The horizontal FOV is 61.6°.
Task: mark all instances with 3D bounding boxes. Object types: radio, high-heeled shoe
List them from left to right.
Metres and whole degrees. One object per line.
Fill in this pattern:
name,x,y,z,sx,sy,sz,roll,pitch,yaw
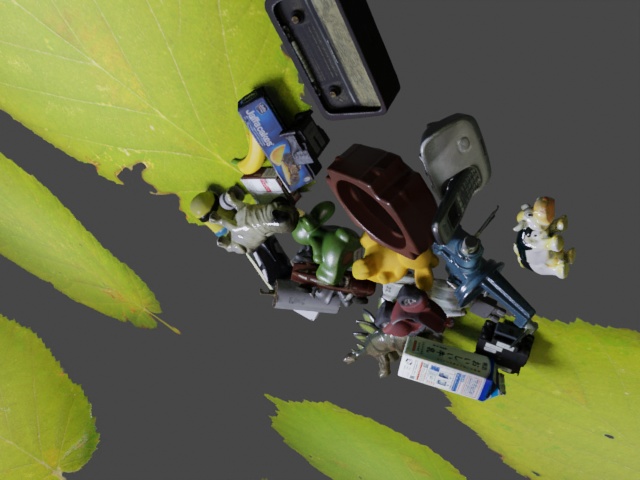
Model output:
high-heeled shoe,-0.136,0.030,1.398,0.145,0.086,0.248,56,170,20
radio,0.022,-0.298,0.828,0.131,0.073,0.229,0,135,38

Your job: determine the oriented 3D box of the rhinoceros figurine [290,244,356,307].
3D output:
rhinoceros figurine,0.010,0.089,1.316,0.190,0.112,0.073,52,173,-5

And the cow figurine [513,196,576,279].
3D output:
cow figurine,0.376,-0.009,0.929,0.098,0.068,0.167,5,138,43

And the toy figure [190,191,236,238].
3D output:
toy figure,-0.245,-0.049,1.349,0.180,0.082,0.089,48,178,-17

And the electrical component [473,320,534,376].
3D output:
electrical component,0.418,0.241,1.223,0.115,0.058,0.134,19,144,16

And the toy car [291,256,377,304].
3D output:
toy car,0.035,0.092,1.257,0.202,0.089,0.053,12,-178,-8

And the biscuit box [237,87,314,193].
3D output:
biscuit box,-0.084,-0.192,1.044,0.059,0.063,0.202,-27,123,11

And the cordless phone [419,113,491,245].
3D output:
cordless phone,0.197,-0.095,0.848,0.089,0.184,0.146,1,136,36

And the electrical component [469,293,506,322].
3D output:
electrical component,0.358,0.147,1.180,0.094,0.021,0.063,26,146,8

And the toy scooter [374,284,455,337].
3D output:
toy scooter,0.203,0.163,1.134,0.135,0.075,0.183,25,147,-5

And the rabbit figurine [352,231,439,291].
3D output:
rabbit figurine,0.170,0.041,1.100,0.162,0.122,0.173,33,151,-16

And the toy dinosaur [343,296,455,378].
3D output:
toy dinosaur,0.205,0.234,1.344,0.198,0.105,0.471,46,133,-13

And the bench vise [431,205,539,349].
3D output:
bench vise,0.316,0.076,1.007,0.241,0.129,0.223,47,160,22

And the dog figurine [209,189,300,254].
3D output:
dog figurine,-0.127,-0.021,1.202,0.191,0.121,0.172,11,152,23

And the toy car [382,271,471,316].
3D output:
toy car,0.232,0.115,1.181,0.202,0.056,0.073,10,103,33

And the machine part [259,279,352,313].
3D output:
machine part,-0.034,0.144,1.381,0.243,0.079,0.079,8,149,-14

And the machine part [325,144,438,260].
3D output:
machine part,0.118,-0.071,0.974,0.201,0.087,0.201,30,162,53

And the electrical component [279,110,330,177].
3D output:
electrical component,-0.020,-0.176,1.019,0.048,0.075,0.119,-3,129,41

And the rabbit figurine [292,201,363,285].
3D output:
rabbit figurine,-0.002,-0.004,1.196,0.170,0.121,0.158,30,147,30
